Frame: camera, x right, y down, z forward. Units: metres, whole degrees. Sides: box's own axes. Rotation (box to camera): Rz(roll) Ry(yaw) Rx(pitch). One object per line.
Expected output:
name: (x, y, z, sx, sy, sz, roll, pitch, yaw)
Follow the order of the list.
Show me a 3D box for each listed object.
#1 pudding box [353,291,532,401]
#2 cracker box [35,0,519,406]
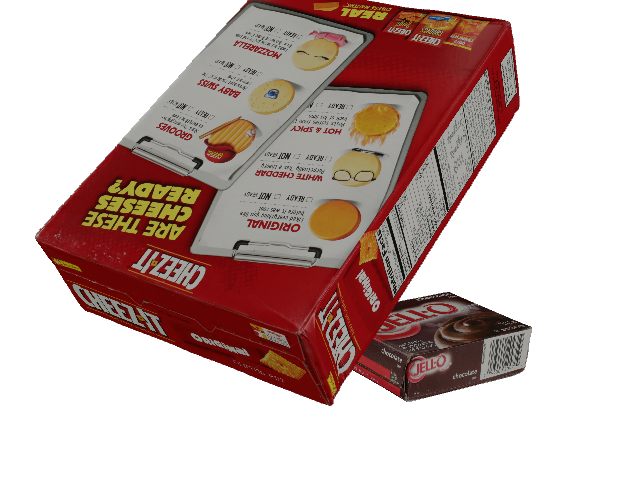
pudding box: (0.076, 0.071, 0.746, 0.113, 0.039, 0.090, -6, 18, -34)
cracker box: (-0.014, -0.036, 0.559, 0.164, 0.213, 0.072, 17, -33, 31)
